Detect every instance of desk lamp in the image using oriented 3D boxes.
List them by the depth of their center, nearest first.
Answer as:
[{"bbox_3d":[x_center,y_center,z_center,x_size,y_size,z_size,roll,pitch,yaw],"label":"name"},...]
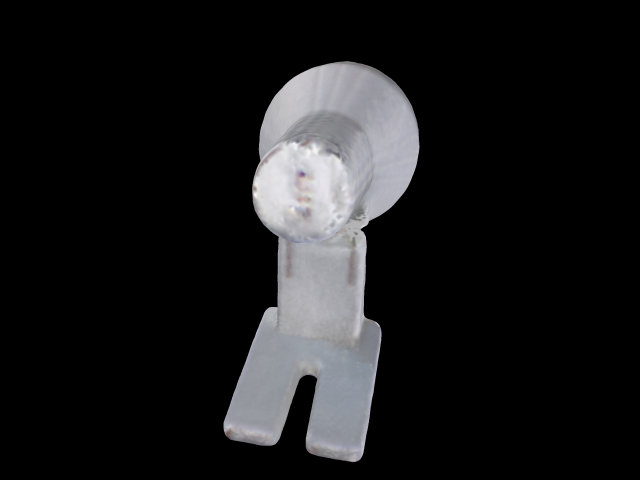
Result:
[{"bbox_3d":[0.004,0.001,0.400,0.117,0.214,0.203,6,36,8],"label":"desk lamp"}]
